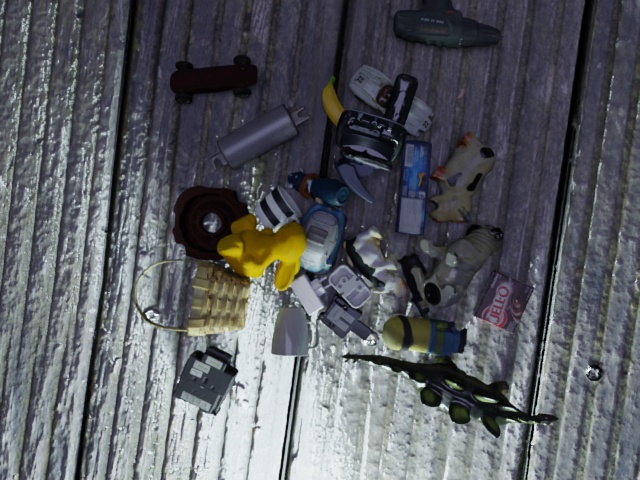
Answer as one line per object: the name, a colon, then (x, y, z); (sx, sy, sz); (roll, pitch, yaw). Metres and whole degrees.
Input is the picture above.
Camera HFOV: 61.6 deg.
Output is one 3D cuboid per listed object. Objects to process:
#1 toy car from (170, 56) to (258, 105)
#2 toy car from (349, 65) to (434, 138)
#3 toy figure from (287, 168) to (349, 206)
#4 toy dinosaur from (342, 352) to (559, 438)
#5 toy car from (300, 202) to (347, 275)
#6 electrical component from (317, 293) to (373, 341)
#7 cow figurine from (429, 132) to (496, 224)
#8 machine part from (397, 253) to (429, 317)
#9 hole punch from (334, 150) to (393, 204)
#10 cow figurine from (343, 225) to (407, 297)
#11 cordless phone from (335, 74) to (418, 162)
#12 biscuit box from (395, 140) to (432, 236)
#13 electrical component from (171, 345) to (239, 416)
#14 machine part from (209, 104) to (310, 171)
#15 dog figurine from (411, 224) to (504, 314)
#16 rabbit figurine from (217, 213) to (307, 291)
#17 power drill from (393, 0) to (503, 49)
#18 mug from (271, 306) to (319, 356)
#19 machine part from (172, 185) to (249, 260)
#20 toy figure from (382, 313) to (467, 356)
toy car: (-0.236, -0.355, 1.197); (0.202, 0.053, 0.089); (-4, 80, 8)
toy car: (0.155, -0.302, 1.171); (0.202, 0.056, 0.073); (36, 93, 3)
toy figure: (-0.009, -0.112, 1.168); (0.155, 0.064, 0.057); (21, 129, 38)
toy dinosaur: (0.267, 0.305, 1.105); (0.472, 0.198, 0.105); (17, 89, 1)
toy car: (-0.002, -0.004, 1.164); (0.109, 0.103, 0.161); (24, 94, 2)
electrical component: (0.060, 0.181, 1.191); (0.119, 0.048, 0.075); (41, 94, 4)
cow figurine: (0.303, -0.119, 1.154); (0.127, 0.085, 0.195); (37, 92, 8)
machine part: (0.223, 0.093, 1.184); (0.084, 0.039, 0.139); (-30, 91, 12)
hole punch: (0.082, -0.138, 1.145); (0.116, 0.142, 0.092); (21, 102, -4)
cow figurine: (0.120, 0.060, 1.174); (0.098, 0.068, 0.167); (-27, 86, 9)
cordless phone: (0.120, -0.263, 1.119); (0.147, 0.089, 0.184); (18, 103, 0)
biscuit box: (0.203, -0.112, 1.168); (0.059, 0.063, 0.202); (5, 91, 4)
electrical component: (-0.251, 0.310, 1.208); (0.115, 0.058, 0.134); (27, 92, 1)
machine part: (-0.136, -0.226, 1.181); (0.243, 0.079, 0.079); (-27, 89, 5)
dog figurine: (0.305, 0.060, 1.138); (0.190, 0.121, 0.172); (-10, 128, -33)
rabbit figurine: (-0.101, 0.024, 1.104); (0.173, 0.122, 0.162); (-18, 109, 24)
power drill: (0.275, -0.517, 1.155); (0.232, 0.086, 0.207); (0, 99, 6)
mug: (-0.053, 0.200, 1.185); (0.109, 0.081, 0.107); (2, 84, -16)
machine part: (-0.241, -0.038, 1.202); (0.179, 0.056, 0.179); (0, 92, 3)
toy figure: (0.225, 0.205, 1.159); (0.180, 0.089, 0.082); (10, 87, 6)
